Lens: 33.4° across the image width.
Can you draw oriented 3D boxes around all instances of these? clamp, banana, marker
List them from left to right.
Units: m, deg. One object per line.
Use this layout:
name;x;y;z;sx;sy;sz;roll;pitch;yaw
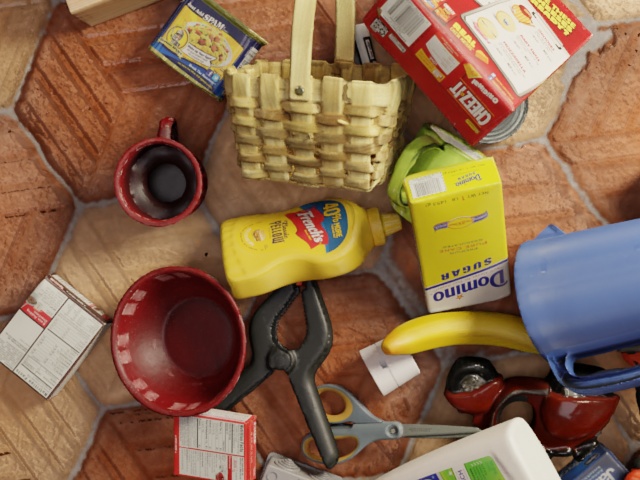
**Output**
clamp;-0.030;0.139;1.162;0.165;0.036;0.210;20;91;13
marker;0.057;-0.175;1.159;0.020;0.020;0.121;-15;91;4
banana;0.156;0.100;1.132;0.197;0.069;0.037;2;108;-10

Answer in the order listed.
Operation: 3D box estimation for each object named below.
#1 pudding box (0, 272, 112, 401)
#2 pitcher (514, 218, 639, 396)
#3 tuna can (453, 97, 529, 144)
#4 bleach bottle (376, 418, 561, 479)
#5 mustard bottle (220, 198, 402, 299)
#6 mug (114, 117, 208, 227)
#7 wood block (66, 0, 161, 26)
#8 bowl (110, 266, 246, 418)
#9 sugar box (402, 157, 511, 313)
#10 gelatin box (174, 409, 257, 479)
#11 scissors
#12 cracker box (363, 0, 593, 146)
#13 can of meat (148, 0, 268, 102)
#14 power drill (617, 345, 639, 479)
pudding box;-0.299;0.107;1.183;0.090;0.039;0.113;38;96;1
pitcher;0.324;0.047;1.042;0.243;0.144;0.149;-16;103;33
tuna can;0.179;-0.146;1.145;0.086;0.033;0.086;0;92;3
bleach bottle;0.121;0.276;1.116;0.251;0.068;0.102;-31;87;28
mustard bottle;-0.008;0.001;1.136;0.191;0.096;0.058;-12;133;2
mug;-0.166;-0.073;1.145;0.093;0.081;0.117;2;92;3
wood block;-0.173;-0.311;1.134;0.206;0.090;0.091;-20;91;4
bowl;-0.143;0.108;1.152;0.162;0.055;0.162;0;90;20
sugar box;0.143;0.000;1.093;0.093;0.048;0.176;-12;134;4
gelatin box;-0.113;0.221;1.150;0.089;0.030;0.073;5;102;18
scissors;0.068;0.188;1.150;0.202;0.016;0.096;-19;82;19
cracker box;0.160;-0.209;1.062;0.164;0.213;0.072;48;134;1
can of meat;-0.122;-0.211;1.150;0.102;0.057;0.084;37;96;2
power drill;0.387;0.186;1.113;0.184;0.057;0.187;-3;83;-27
